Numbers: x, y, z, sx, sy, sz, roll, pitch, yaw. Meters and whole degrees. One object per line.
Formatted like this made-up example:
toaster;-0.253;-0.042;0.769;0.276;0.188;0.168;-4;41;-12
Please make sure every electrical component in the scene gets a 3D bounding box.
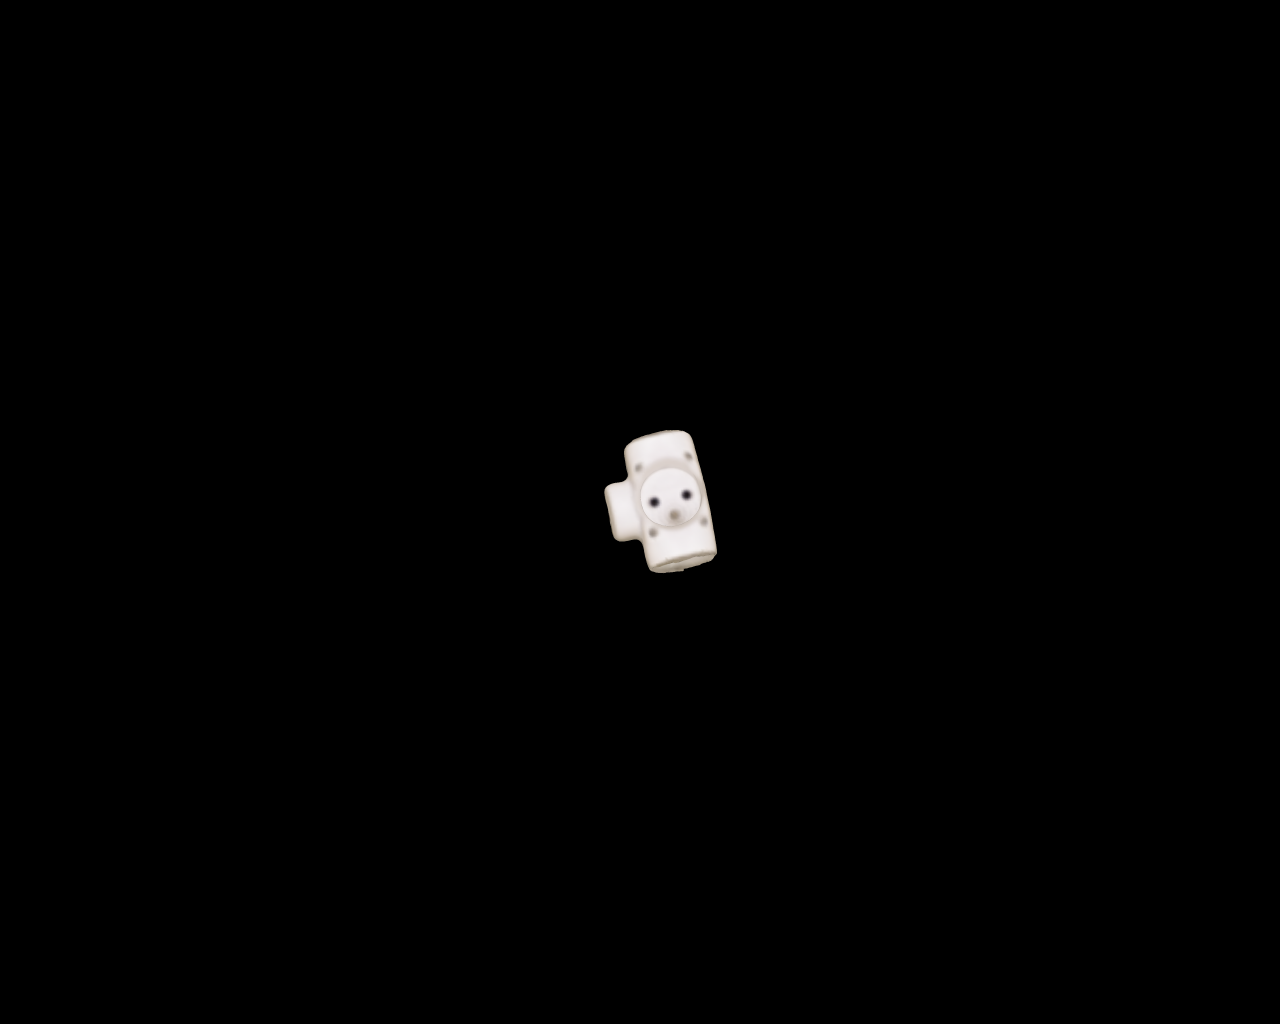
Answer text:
electrical component;0.001;-0.003;0.650;0.079;0.077;0.044;-11;-11;-2
